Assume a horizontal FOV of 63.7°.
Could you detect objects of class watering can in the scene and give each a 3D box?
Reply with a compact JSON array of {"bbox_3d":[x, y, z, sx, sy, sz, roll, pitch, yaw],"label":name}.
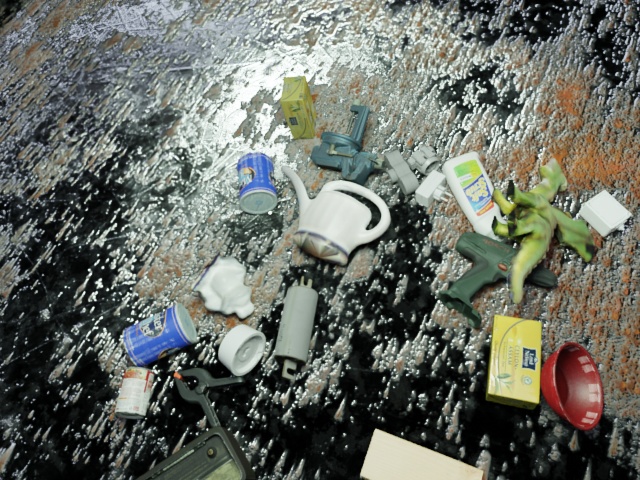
[{"bbox_3d":[0.004,-0.067,1.323,0.349,0.102,0.228,22,66,23],"label":"watering can"}]

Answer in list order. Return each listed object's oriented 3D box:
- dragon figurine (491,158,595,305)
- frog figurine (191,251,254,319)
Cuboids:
[{"bbox_3d":[0.515,-0.020,1.157,0.242,0.119,0.419,13,59,-7],"label":"dragon figurine"},{"bbox_3d":[-0.226,0.121,1.279,0.159,0.121,0.140,38,60,-8],"label":"frog figurine"}]
